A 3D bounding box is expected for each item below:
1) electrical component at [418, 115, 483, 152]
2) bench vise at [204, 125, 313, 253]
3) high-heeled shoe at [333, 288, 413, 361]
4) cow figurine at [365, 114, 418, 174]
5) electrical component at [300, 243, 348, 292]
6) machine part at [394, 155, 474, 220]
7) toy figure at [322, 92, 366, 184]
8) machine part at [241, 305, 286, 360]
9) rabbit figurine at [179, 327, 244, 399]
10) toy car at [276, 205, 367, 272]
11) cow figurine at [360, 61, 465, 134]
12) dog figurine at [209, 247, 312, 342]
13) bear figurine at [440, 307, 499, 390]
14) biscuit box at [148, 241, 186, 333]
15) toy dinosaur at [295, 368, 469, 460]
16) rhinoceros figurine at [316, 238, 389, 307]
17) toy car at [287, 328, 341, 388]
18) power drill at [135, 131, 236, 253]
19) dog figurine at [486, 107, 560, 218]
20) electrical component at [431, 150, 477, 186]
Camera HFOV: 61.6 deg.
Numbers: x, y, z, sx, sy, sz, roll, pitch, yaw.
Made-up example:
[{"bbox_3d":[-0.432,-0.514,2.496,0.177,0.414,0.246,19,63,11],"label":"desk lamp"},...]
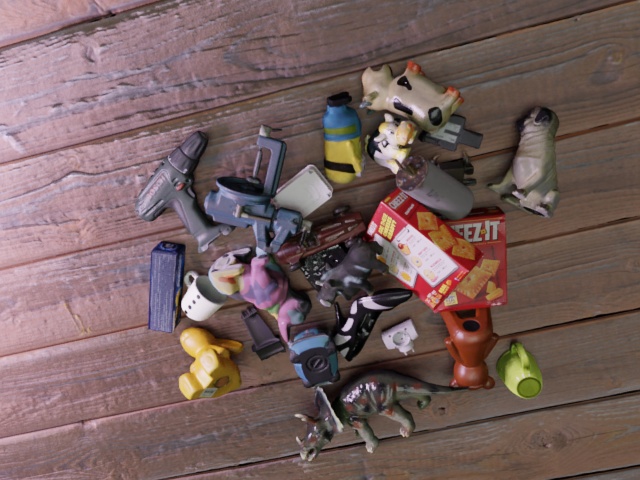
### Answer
[{"bbox_3d":[0.269,-0.221,1.098,0.119,0.048,0.074,12,109,-3],"label":"electrical component"},{"bbox_3d":[-0.108,-0.100,1.059,0.224,0.129,0.240,17,107,9],"label":"bench vise"},{"bbox_3d":[0.116,0.191,1.186,0.249,0.086,0.145,-19,86,45],"label":"high-heeled shoe"},{"bbox_3d":[0.136,-0.197,1.052,0.098,0.167,0.068,26,77,8],"label":"cow figurine"},{"bbox_3d":[0.019,0.052,1.194,0.115,0.058,0.134,-38,103,15],"label":"electrical component"},{"bbox_3d":[0.229,-0.100,1.058,0.243,0.079,0.079,24,111,-41],"label":"machine part"},{"bbox_3d":[0.044,-0.204,1.095,0.089,0.082,0.179,-1,118,22],"label":"toy figure"},{"bbox_3d":[-0.140,0.220,1.266,0.084,0.039,0.138,-20,109,14],"label":"machine part"},{"bbox_3d":[-0.251,0.264,1.235,0.162,0.173,0.121,8,119,-49],"label":"rabbit figurine"},{"bbox_3d":[-0.002,-0.003,1.123,0.202,0.053,0.089,-22,81,15],"label":"toy car"},{"bbox_3d":[0.165,-0.277,1.048,0.195,0.085,0.127,37,99,16],"label":"cow figurine"},{"bbox_3d":[-0.126,0.126,1.199,0.192,0.108,0.219,-18,110,6],"label":"dog figurine"},{"bbox_3d":[0.346,0.251,1.238,0.120,0.132,0.195,-8,127,6],"label":"bear figurine"},{"bbox_3d":[-0.348,0.107,1.221,0.063,0.059,0.202,9,109,0],"label":"biscuit box"},{"bbox_3d":[0.125,0.374,1.263,0.405,0.131,0.192,-35,106,12],"label":"toy dinosaur"},{"bbox_3d":[0.060,0.075,1.112,0.112,0.073,0.190,11,135,-29],"label":"rhinoceros figurine"},{"bbox_3d":[-0.011,0.259,1.241,0.109,0.103,0.161,-16,123,3],"label":"toy car"},{"bbox_3d":[-0.266,-0.087,1.143,0.232,0.086,0.207,-38,108,15],"label":"power drill"},{"bbox_3d":[0.456,-0.155,1.099,0.172,0.121,0.190,27,91,-42],"label":"dog figurine"},{"bbox_3d":[0.276,-0.144,1.129,0.102,0.045,0.078,-9,137,7],"label":"electrical component"}]
